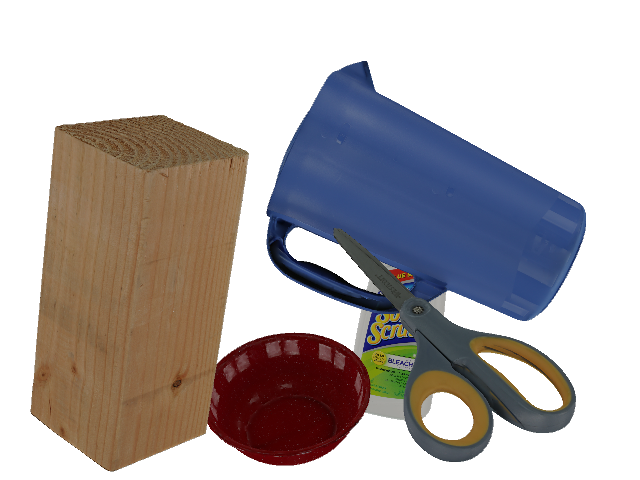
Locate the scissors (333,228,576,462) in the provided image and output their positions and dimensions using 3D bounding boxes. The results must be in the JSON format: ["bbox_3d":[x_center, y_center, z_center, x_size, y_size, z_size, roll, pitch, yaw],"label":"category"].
[{"bbox_3d":[0.047,0.056,0.595,0.096,0.016,0.202,-34,46,-30],"label":"scissors"}]

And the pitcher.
[{"bbox_3d":[0.082,-0.021,0.873,0.243,0.149,0.144,26,40,1],"label":"pitcher"}]

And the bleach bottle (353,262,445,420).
[{"bbox_3d":[0.087,0.070,1.190,0.103,0.251,0.068,9,14,18],"label":"bleach bottle"}]

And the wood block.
[{"bbox_3d":[-0.121,0.032,0.700,0.090,0.206,0.090,26,25,35],"label":"wood block"}]

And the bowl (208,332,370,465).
[{"bbox_3d":[-0.030,0.162,1.023,0.162,0.055,0.162,-4,37,3],"label":"bowl"}]
